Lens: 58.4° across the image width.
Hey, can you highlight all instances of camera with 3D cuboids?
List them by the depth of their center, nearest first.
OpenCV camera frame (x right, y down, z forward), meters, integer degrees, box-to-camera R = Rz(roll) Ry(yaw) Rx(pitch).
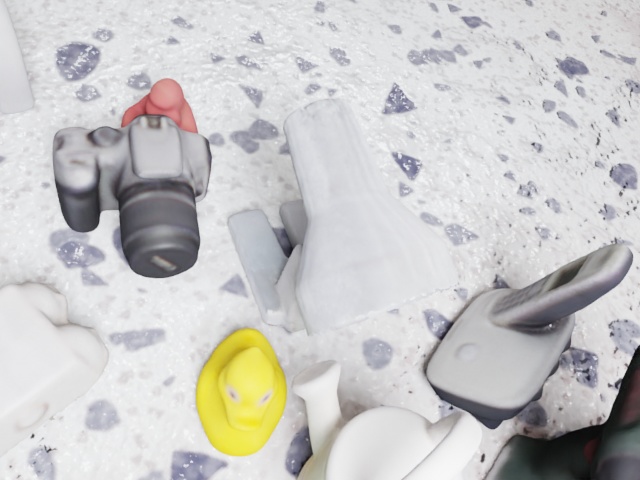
[{"bbox_3d":[-0.166,-0.040,0.525,0.143,0.100,0.136,-4,60,-19],"label":"camera"}]

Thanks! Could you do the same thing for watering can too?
[{"bbox_3d":[0.042,0.165,0.399,0.173,0.194,0.101,30,55,4],"label":"watering can"}]

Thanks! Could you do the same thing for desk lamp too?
[{"bbox_3d":[0.004,0.002,0.481,0.118,0.213,0.203,-15,64,-24],"label":"desk lamp"}]

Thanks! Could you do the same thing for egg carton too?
[{"bbox_3d":[-0.244,0.103,0.429,0.107,0.069,0.150,42,56,12],"label":"egg carton"}]

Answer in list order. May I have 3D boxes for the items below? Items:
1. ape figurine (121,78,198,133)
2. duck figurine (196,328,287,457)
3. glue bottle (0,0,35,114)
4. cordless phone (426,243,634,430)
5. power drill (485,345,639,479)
[{"bbox_3d":[-0.160,-0.127,0.588,0.078,0.092,0.076,27,55,2],"label":"ape figurine"},{"bbox_3d":[-0.060,0.115,0.467,0.077,0.086,0.104,9,56,-11],"label":"duck figurine"},{"bbox_3d":[-0.313,-0.204,0.541,0.037,0.173,0.078,-26,68,-29],"label":"glue bottle"},{"bbox_3d":[0.184,0.078,0.504,0.094,0.185,0.148,37,56,9],"label":"cordless phone"},{"bbox_3d":[0.205,0.181,0.430,0.075,0.208,0.230,39,56,10],"label":"power drill"}]
